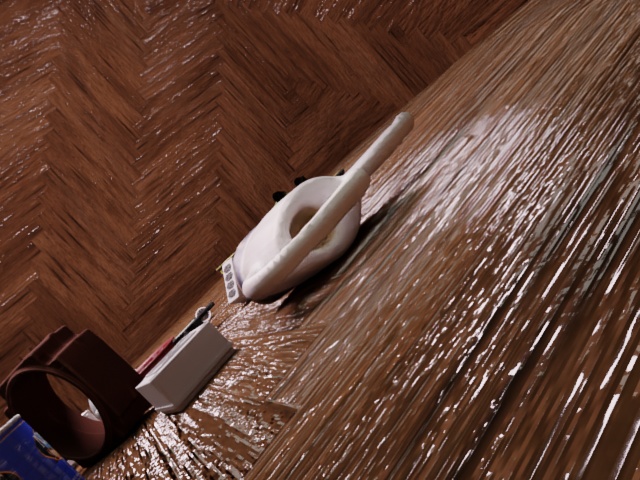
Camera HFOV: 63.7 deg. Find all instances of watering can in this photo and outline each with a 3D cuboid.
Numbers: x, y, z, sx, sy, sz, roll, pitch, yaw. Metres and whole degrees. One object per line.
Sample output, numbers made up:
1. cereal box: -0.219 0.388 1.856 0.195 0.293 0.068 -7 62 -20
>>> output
1. watering can: 0.002 -0.035 0.695 0.354 0.104 0.221 -49 8 -37

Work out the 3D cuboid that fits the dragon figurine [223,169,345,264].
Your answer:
1. dragon figurine: -0.088 -0.034 1.324 0.417 0.123 0.238 -37 -8 -46
